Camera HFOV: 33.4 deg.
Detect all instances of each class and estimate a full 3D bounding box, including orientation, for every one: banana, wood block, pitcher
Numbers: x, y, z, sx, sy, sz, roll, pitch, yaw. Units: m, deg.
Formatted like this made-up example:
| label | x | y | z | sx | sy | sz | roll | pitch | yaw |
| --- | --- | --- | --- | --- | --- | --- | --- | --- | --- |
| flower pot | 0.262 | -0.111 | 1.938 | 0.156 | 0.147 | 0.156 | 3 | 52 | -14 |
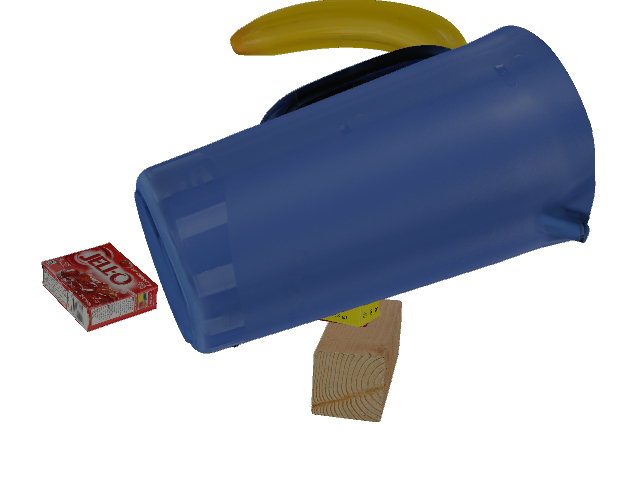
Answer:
| label | x | y | z | sx | sy | sz | roll | pitch | yaw |
| --- | --- | --- | --- | --- | --- | --- | --- | --- | --- |
| banana | 0.031 | -0.155 | 0.813 | 0.198 | 0.069 | 0.037 | 13 | -39 | 18 |
| wood block | 0.051 | 0.151 | 1.413 | 0.091 | 0.090 | 0.206 | 5 | 18 | 8 |
| pitcher | 0.020 | -0.032 | 0.616 | 0.242 | 0.145 | 0.149 | -19 | 3 | -12 |

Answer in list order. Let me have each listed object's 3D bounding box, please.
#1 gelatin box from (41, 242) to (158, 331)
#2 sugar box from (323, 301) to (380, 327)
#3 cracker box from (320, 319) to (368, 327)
| label | x | y | z | sx | sy | sz | roll | pitch | yaw |
| --- | --- | --- | --- | --- | --- | --- | --- | --- | --- |
| gelatin box | -0.204 | 0.040 | 0.982 | 0.073 | 0.030 | 0.089 | -18 | 39 | -36 |
| sugar box | 0.011 | -0.016 | 0.986 | 0.093 | 0.176 | 0.048 | 9 | 18 | 28 |
| cracker box | 0.042 | -0.024 | 1.202 | 0.072 | 0.164 | 0.213 | 6 | 22 | 11 |
